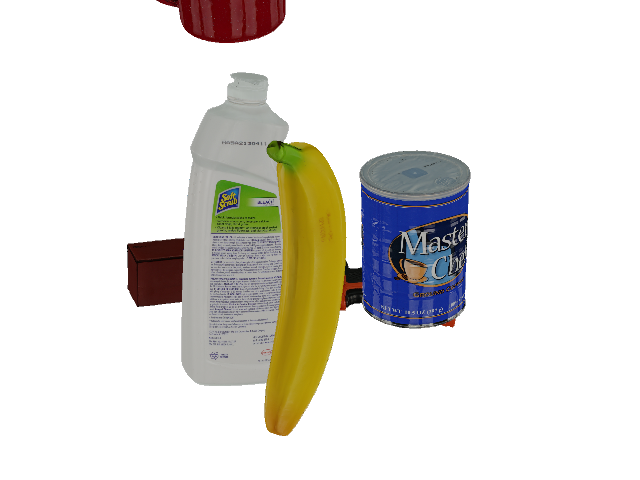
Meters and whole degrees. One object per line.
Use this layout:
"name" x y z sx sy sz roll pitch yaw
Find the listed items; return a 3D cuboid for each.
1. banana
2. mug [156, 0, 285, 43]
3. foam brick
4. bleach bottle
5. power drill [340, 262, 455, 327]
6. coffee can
"banana" -0.013 0.021 0.629 0.037 0.198 0.069 21 35 34
"mug" -0.080 -0.201 0.799 0.117 0.081 0.093 1 37 5
"foam brick" -0.157 0.031 1.103 0.078 0.051 0.053 -6 21 -20
"bleach bottle" -0.058 -0.009 0.863 0.102 0.251 0.068 -2 21 -21
"power drill" 0.062 0.064 1.241 0.187 0.057 0.184 0 28 4
"coffee can" 0.089 -0.002 1.019 0.103 0.140 0.103 -2 27 1
